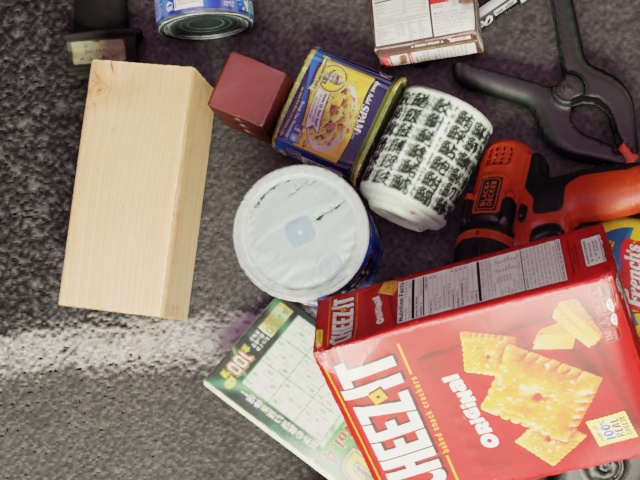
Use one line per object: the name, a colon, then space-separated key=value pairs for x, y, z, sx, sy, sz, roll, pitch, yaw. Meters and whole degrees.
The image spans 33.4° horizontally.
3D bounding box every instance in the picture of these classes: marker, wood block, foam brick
marker: x=0.130 y=-0.186 z=0.918 sx=0.121 sy=0.020 sz=0.020 roll=-33 pitch=81 yaw=4
wood block: x=-0.153 y=-0.039 z=0.910 sx=0.091 sy=0.090 sz=0.206 roll=6 pitch=85 yaw=9
foam brick: x=-0.055 y=-0.119 z=0.910 sx=0.053 sy=0.078 sz=0.051 roll=24 pitch=86 yaw=10

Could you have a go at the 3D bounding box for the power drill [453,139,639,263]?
power drill: x=0.194 y=-0.005 z=0.815 sx=0.188 sy=0.057 sz=0.184 roll=-2 pitch=55 yaw=29

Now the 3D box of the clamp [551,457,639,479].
clamp: x=0.218 y=0.185 z=0.859 sx=0.164 sy=0.036 sz=0.210 roll=-3 pitch=88 yaw=8

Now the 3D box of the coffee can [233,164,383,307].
coffee can: x=-0.006 y=0.001 z=0.858 sx=0.103 sy=0.140 sz=0.103 roll=-1 pitch=84 yaw=8

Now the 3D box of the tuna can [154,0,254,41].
tuna can: x=-0.100 y=-0.199 z=0.920 sx=0.086 sy=0.086 sz=0.034 roll=-6 pitch=85 yaw=8

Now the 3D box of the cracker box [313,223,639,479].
cracker box: x=0.122 y=0.098 z=0.766 sx=0.214 sy=0.072 sz=0.164 roll=-16 pitch=119 yaw=15

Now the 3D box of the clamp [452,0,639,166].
clamp: x=0.209 y=-0.132 z=0.892 sx=0.171 sy=0.039 sz=0.120 roll=42 pitch=96 yaw=12

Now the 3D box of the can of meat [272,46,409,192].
can of meat: x=0.016 y=-0.104 z=0.909 sx=0.084 sy=0.057 sz=0.102 roll=24 pitch=88 yaw=12

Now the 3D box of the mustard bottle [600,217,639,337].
mustard bottle: x=0.255 y=0.032 z=0.843 sx=0.192 sy=0.058 sz=0.096 roll=12 pitch=89 yaw=29

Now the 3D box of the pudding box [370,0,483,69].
pudding box: x=0.087 y=-0.209 z=0.905 sx=0.090 sy=0.039 sz=0.113 roll=-8 pitch=69 yaw=13
